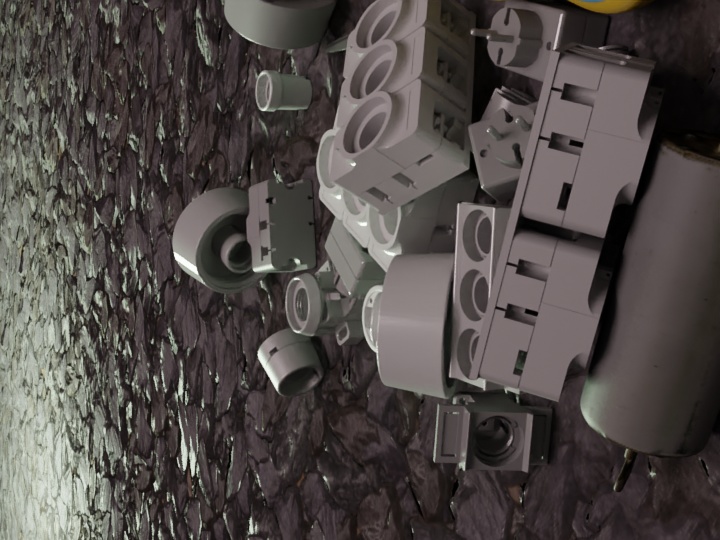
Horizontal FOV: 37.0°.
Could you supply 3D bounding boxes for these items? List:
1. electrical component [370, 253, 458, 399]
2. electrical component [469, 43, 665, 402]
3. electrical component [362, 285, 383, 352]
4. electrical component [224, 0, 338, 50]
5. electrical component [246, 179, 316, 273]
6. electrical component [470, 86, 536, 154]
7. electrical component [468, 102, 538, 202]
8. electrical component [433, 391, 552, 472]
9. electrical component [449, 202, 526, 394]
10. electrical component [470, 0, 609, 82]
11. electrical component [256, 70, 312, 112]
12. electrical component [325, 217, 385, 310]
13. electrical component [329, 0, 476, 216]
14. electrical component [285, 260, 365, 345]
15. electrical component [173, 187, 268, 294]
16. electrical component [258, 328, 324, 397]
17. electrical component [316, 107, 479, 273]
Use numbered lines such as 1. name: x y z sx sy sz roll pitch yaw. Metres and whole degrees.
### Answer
1. electrical component: 0.041 0.039 0.798 0.108 0.060 0.108 5 -90 -76
2. electrical component: 0.123 -0.030 0.621 0.105 0.060 0.186 -40 -36 -68
3. electrical component: 0.035 0.039 0.882 0.055 0.047 0.055 5 95 61
4. electrical component: -0.077 -0.252 1.019 0.060 0.108 0.108 109 146 -44
5. electrical component: -0.081 -0.044 1.088 0.056 0.050 0.089 -9 83 61
6. electrical component: 0.103 -0.102 0.761 0.040 0.040 0.046 55 132 45
7. electrical component: 0.104 -0.083 0.696 0.066 0.077 0.047 -17 73 21
8. electrical component: 0.091 0.112 0.762 0.064 0.081 0.042 -119 33 -78
9. electrical component: 0.102 0.017 0.741 0.079 0.063 0.121 14 103 61
10. electrical component: 0.110 -0.151 0.706 0.066 0.077 0.047 38 124 55
11. electrical component: -0.076 -0.179 1.078 0.040 0.046 0.040 5 95 61
12. electrical component: 0.000 0.000 0.945 0.065 0.047 0.076 61 141 40
13. electrical component: 0.030 -0.130 0.795 0.089 0.062 0.150 -27 45 41
14. electrical component: -0.033 0.031 0.997 0.058 0.057 0.078 -46 52 53
15. electrical component: -0.136 -0.027 1.138 0.060 0.108 0.108 37 123 48
16. electrical component: -0.067 0.093 1.067 0.047 0.055 0.055 60 140 36
17. electrical component: 0.024 -0.067 0.884 0.150 0.062 0.089 49 132 50
